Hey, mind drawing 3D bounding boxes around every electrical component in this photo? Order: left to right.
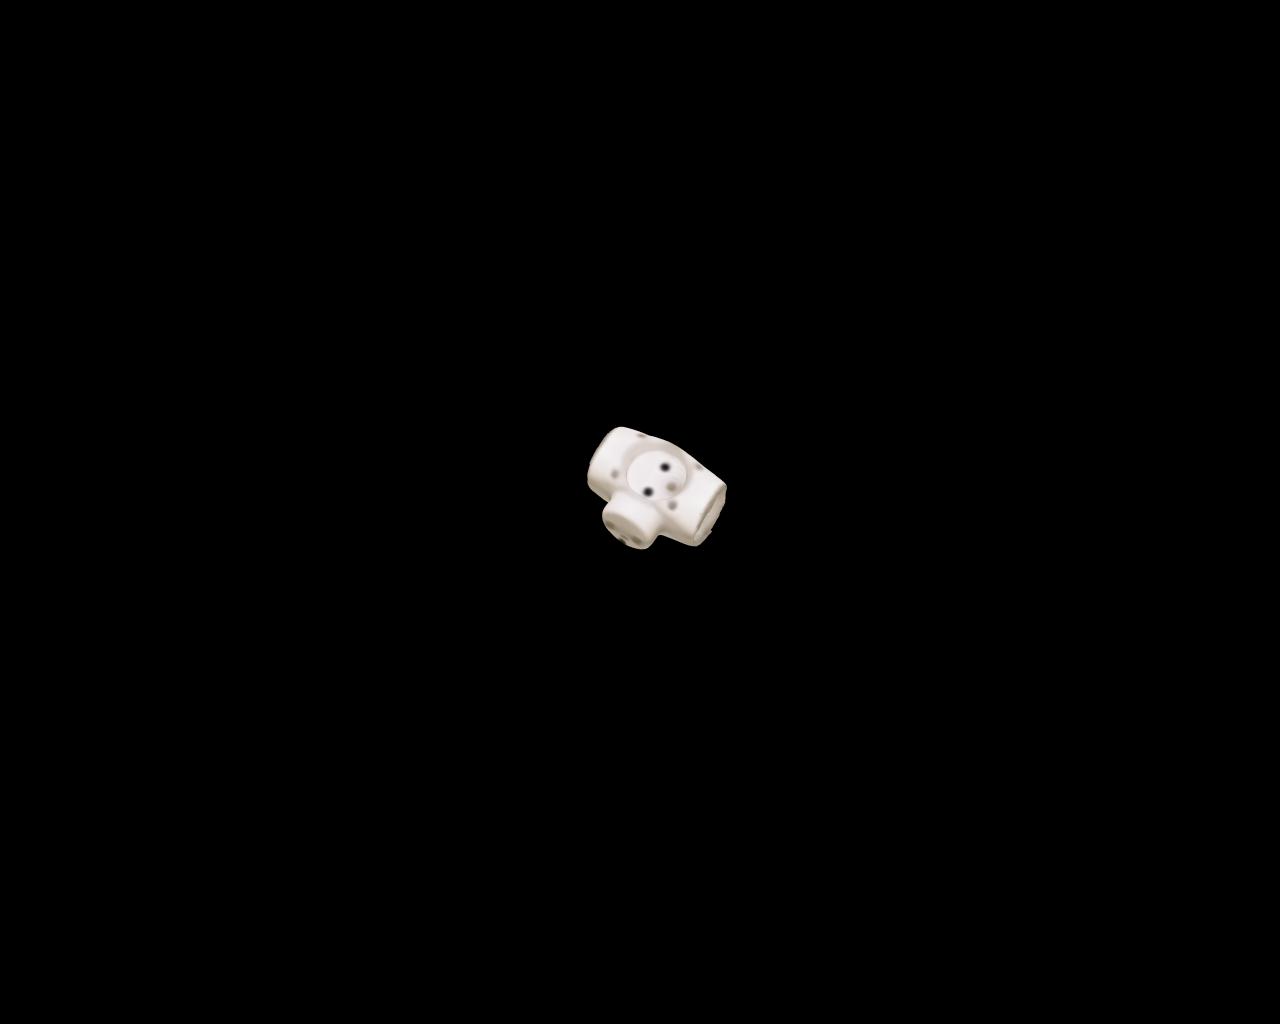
[{"bbox_3d":[0.001,-0.003,0.650,0.077,0.079,0.044,30,-23,14],"label":"electrical component"}]
